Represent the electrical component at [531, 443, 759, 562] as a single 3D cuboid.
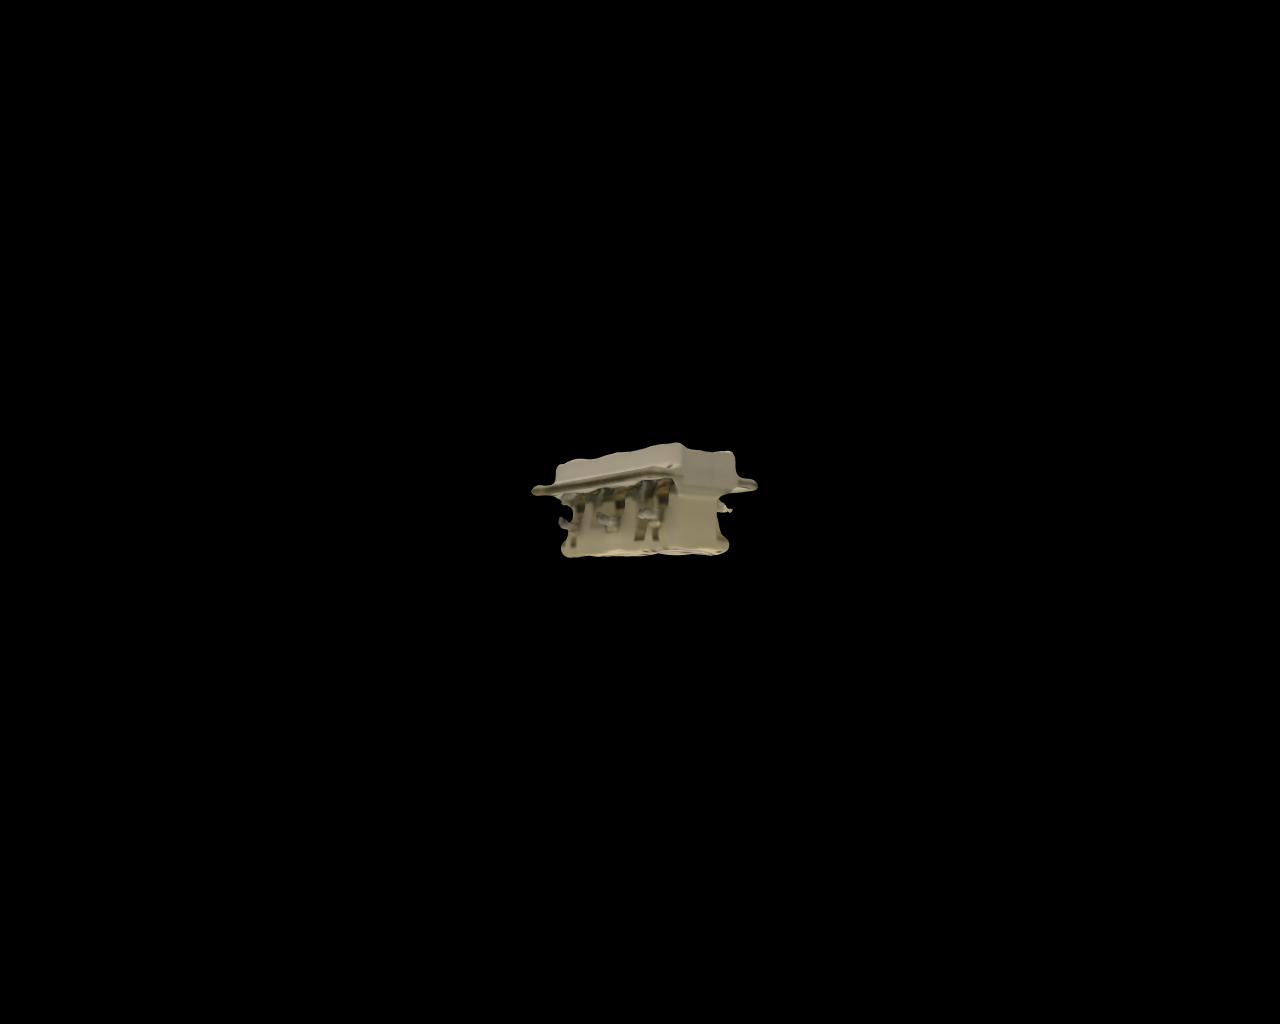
[{"bbox_3d":[0.001,-0.003,0.650,0.079,0.063,0.121,4,-6,-39],"label":"electrical component"}]
